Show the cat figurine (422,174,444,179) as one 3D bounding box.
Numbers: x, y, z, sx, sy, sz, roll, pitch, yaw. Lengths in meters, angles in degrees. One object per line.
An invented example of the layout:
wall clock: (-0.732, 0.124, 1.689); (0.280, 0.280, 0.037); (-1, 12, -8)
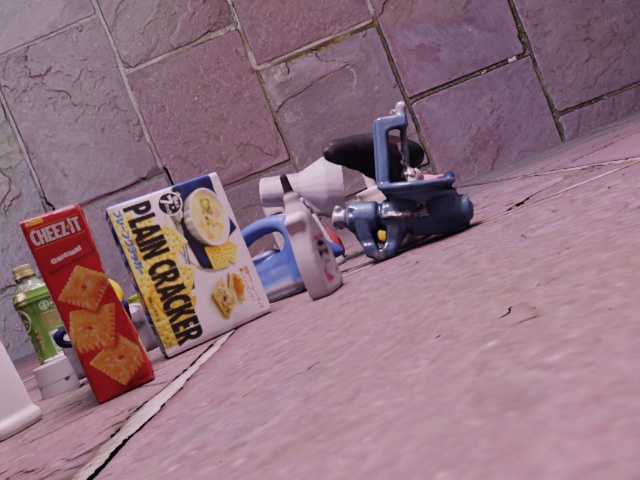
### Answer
cat figurine: (0.246, -0.107, 1.353); (0.067, 0.118, 0.127); (-23, 2, -28)

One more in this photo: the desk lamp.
desk lamp: (-0.021, -0.043, 1.131); (0.203, 0.213, 0.118); (-22, 2, 0)

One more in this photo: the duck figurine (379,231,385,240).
duck figurine: (0.148, -0.041, 1.087); (0.105, 0.086, 0.077); (-23, 3, -34)

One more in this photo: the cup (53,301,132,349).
cup: (-0.327, 0.154, 0.857); (0.091, 0.095, 0.118); (-20, 3, 44)

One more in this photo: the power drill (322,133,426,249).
power drill: (0.117, -0.090, 0.988); (0.075, 0.208, 0.230); (-20, 3, 44)

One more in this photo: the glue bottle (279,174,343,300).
glue bottle: (-0.020, -0.008, 0.781); (0.037, 0.173, 0.078); (-21, 2, 18)

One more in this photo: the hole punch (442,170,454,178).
hole punch: (0.251, -0.089, 1.211); (0.101, 0.091, 0.109); (-21, 2, 13)

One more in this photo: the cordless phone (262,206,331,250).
cordless phone: (-0.053, -0.025, 1.400); (0.148, 0.185, 0.094); (-22, 2, -14)

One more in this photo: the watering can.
watering can: (0.135, -0.098, 1.201); (0.173, 0.194, 0.100); (-23, 3, -29)

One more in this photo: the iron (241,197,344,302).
iron: (-0.099, 0.033, 0.978); (0.257, 0.141, 0.119); (-21, 2, 24)

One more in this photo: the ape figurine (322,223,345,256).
ape figurine: (0.012, 0.005, 1.261); (0.078, 0.092, 0.076); (-22, 2, -14)

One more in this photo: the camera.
camera: (-0.357, 0.158, 0.993); (0.143, 0.101, 0.137); (-22, 2, -6)

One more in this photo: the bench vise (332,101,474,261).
bench vise: (0.109, -0.089, 0.887); (0.207, 0.220, 0.121); (-22, 2, -4)
